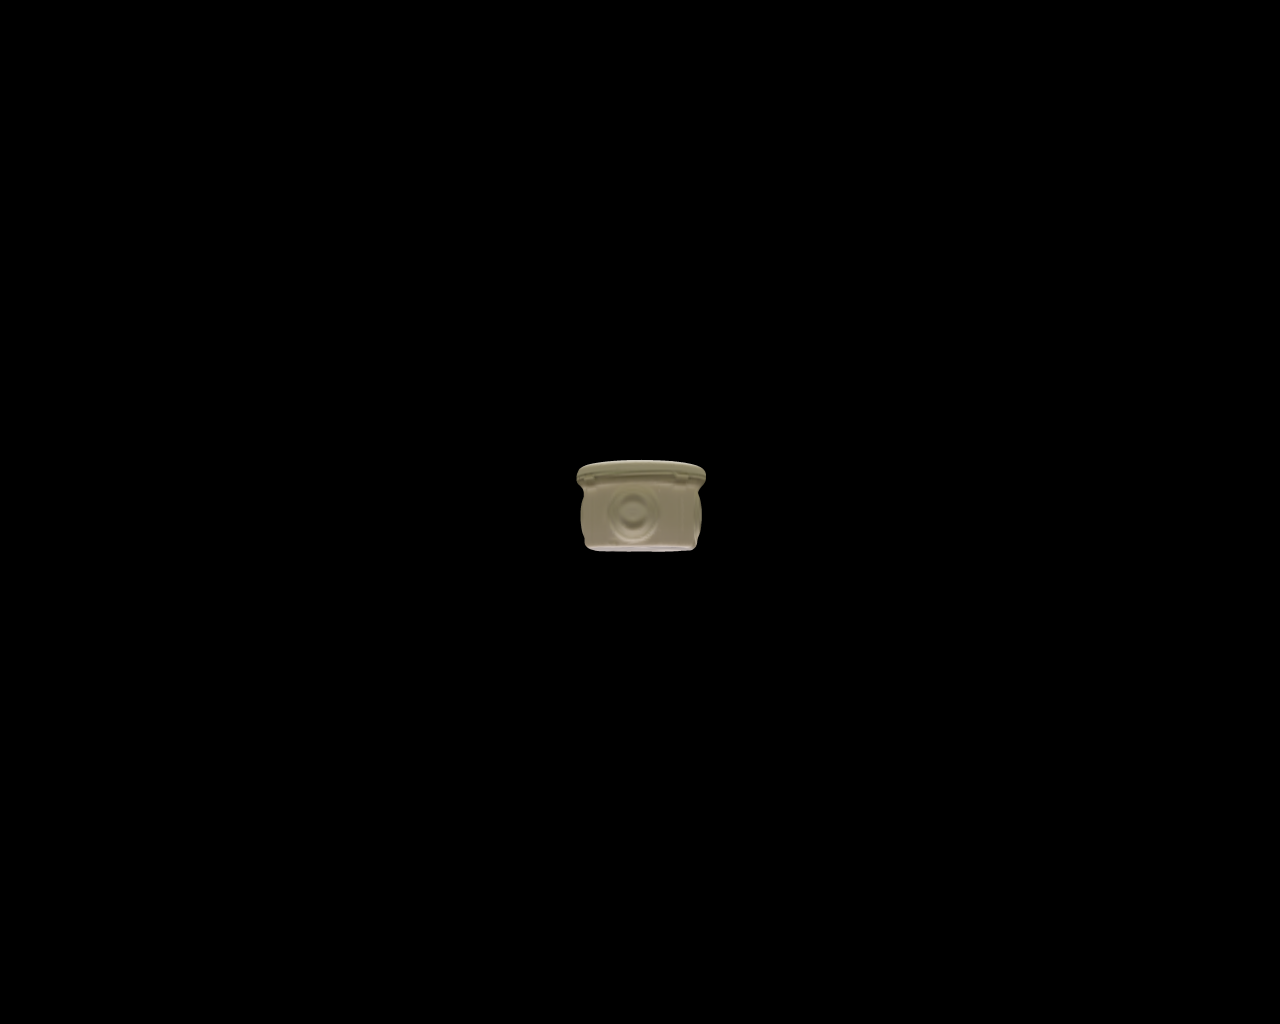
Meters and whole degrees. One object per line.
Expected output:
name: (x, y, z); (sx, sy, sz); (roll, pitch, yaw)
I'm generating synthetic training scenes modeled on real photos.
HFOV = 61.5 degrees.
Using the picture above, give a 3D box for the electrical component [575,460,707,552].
electrical component: (0.001, -0.003, 0.650); (0.080, 0.051, 0.080); (0, -4, 0)
